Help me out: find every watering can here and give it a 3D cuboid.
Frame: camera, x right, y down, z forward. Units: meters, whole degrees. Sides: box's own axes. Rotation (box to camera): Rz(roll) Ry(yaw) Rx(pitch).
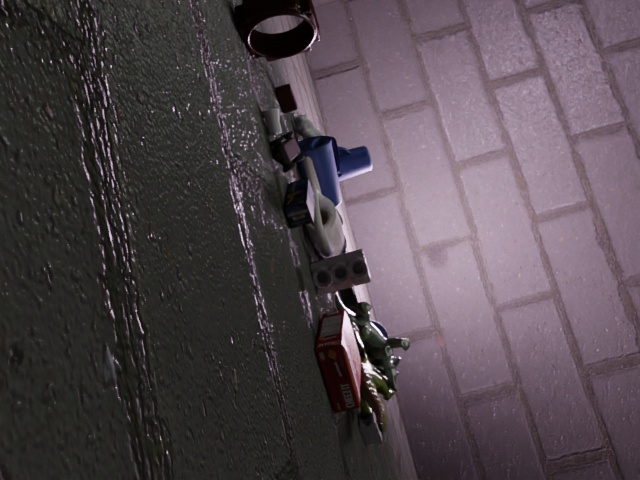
[{"bbox_3d":[0.005,-0.078,1.554,0.219,0.104,0.356,68,9,-47],"label":"watering can"}]

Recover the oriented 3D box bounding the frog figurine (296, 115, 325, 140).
[{"bbox_3d":[-0.029,-0.392,1.935,0.138,0.122,0.159,-11,98,-64],"label":"frog figurine"}]

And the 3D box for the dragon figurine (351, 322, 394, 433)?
[{"bbox_3d":[0.117,0.358,1.463,0.410,0.122,0.242,-160,-132,-87],"label":"dragon figurine"}]
